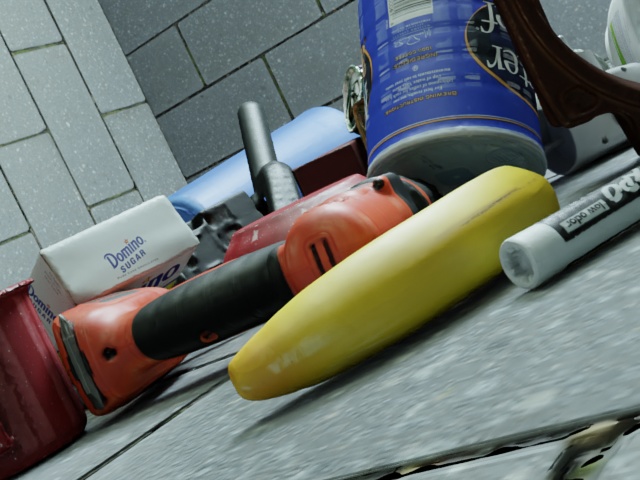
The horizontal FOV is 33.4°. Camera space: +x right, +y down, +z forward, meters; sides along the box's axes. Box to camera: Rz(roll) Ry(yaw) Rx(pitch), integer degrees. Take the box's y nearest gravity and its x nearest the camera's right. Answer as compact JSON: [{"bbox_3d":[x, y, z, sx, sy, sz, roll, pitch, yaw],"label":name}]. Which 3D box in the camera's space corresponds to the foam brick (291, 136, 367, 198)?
[{"bbox_3d":[0.020,-0.032,0.812,0.051,0.078,0.053,-23,4,14],"label":"foam brick"}]

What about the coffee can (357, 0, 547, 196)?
[{"bbox_3d":[0.075,-0.099,0.636,0.103,0.140,0.103,-2,-22,-1],"label":"coffee can"}]

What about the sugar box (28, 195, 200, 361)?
[{"bbox_3d":[-0.147,0.049,0.672,0.093,0.048,0.176,-30,-12,-38],"label":"sugar box"}]

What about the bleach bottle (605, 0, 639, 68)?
[{"bbox_3d":[0.241,-0.149,0.766,0.068,0.102,0.250,-20,5,10],"label":"bleach bottle"}]

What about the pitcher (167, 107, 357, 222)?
[{"bbox_3d":[-0.046,-0.039,1.125,0.242,0.145,0.149,-34,-4,-41],"label":"pitcher"}]

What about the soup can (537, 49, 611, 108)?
[{"bbox_3d":[0.194,-0.116,0.901,0.068,0.068,0.102,-27,4,-20],"label":"soup can"}]

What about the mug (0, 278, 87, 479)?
[{"bbox_3d":[-0.165,0.074,0.520,0.093,0.081,0.117,-26,4,-18],"label":"mug"}]

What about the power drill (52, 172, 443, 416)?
[{"bbox_3d":[-0.029,0.020,0.551,0.188,0.057,0.184,-26,-2,19],"label":"power drill"}]

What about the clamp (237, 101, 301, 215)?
[{"bbox_3d":[-0.042,-0.017,0.922,0.036,0.164,0.210,-6,22,-12],"label":"clamp"}]

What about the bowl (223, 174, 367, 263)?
[{"bbox_3d":[-0.005,0.001,0.694,0.162,0.055,0.162,-26,4,2],"label":"bowl"}]

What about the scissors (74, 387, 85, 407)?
[{"bbox_3d":[-0.141,0.092,0.616,0.202,0.016,0.096,-26,1,15],"label":"scissors"}]

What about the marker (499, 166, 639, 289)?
[{"bbox_3d":[0.114,-0.016,0.387,0.120,0.020,0.020,-27,4,-28],"label":"marker"}]

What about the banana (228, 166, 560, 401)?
[{"bbox_3d":[0.046,0.008,0.413,0.197,0.037,0.070,-28,-12,-50],"label":"banana"}]

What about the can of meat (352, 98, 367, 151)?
[{"bbox_3d":[0.076,-0.087,0.743,0.084,0.057,0.102,-23,3,-7],"label":"can of meat"}]
